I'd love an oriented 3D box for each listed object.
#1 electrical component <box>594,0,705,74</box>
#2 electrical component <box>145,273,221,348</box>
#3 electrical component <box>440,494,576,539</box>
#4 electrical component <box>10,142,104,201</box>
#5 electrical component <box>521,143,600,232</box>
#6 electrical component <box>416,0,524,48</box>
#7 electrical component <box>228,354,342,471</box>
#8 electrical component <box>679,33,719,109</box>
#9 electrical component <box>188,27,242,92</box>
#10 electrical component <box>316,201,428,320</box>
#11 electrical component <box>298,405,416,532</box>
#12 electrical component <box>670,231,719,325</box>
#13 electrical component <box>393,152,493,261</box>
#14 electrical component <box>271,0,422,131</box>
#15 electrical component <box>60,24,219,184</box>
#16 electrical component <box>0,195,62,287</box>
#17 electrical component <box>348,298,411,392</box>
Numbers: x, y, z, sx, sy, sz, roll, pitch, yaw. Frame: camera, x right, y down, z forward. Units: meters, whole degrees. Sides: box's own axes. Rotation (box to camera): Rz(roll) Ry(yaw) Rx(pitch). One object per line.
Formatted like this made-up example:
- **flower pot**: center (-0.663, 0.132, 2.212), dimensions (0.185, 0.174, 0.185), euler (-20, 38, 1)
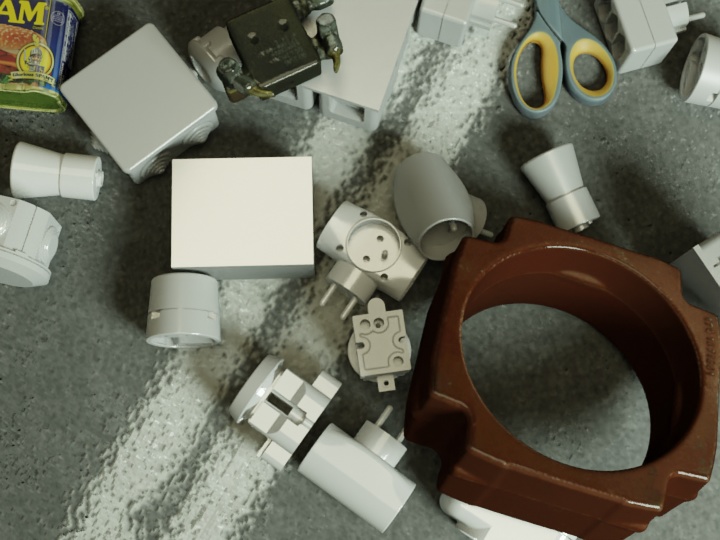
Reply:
- **electrical component**: center (0.238, -0.204, 0.864), dimensions (0.077, 0.047, 0.065), euler (-15, 79, -4)
- **electrical component**: center (-0.132, 0.031, 0.806), dimensions (0.055, 0.055, 0.047), euler (-1, 75, -1)
- **electrical component**: center (0.108, 0.176, 0.780), dimensions (0.095, 0.053, 0.059), euler (32, 80, 5)
- **electrical component**: center (-0.233, -0.074, 0.833), dimensions (0.065, 0.044, 0.044), euler (6, 78, -4)
- **electrical component**: center (0.159, -0.060, 0.837), dimensions (0.044, 0.044, 0.065), euler (-24, 85, -6)
- **electrical component**: center (0.092, -0.216, 0.864), dimensions (0.077, 0.047, 0.065), euler (19, 79, 3)
- **electrical component**: center (-0.059, 0.099, 0.791), dimensions (0.057, 0.058, 0.078), euler (35, 80, 3)
- **electrical component**: center (0.287, -0.155, 0.852), dimensions (0.047, 0.055, 0.055), euler (14, 78, -2)
- **electrical component**: center (-0.102, -0.175, 0.855), dimensions (0.062, 0.048, 0.048), euler (-40, 82, -15)
- **electrical component**: center (0.000, 0.000, 0.819), dimensions (0.077, 0.044, 0.079), euler (33, 80, 5)
- **electrical component**: center (0.008, 0.138, 0.791), dimensions (0.077, 0.044, 0.079), euler (35, 80, 6)
- **electrical component**: center (0.303, 0.058, 0.782), dimensions (0.060, 0.105, 0.186), euler (-31, 81, -7)
- **electrical component**: center (0.070, -0.044, 0.823), dimensions (0.079, 0.043, 0.077), euler (19, 37, -32)
- **electrical component**: center (-0.006, -0.216, 0.856), dimensions (0.105, 0.060, 0.186), euler (19, 79, 3)
- **electrical component**: center (-0.169, -0.127, 0.840), dimensions (0.100, 0.048, 0.099), euler (-38, 81, -8)
- **electrical component**: center (-0.266, -0.021, 0.802), dimensions (0.080, 0.080, 0.051), euler (13, 74, 2)
- **electrical component**: center (0.015, 0.058, 0.802), dimensions (0.048, 0.055, 0.066), euler (-8, 79, -3)
